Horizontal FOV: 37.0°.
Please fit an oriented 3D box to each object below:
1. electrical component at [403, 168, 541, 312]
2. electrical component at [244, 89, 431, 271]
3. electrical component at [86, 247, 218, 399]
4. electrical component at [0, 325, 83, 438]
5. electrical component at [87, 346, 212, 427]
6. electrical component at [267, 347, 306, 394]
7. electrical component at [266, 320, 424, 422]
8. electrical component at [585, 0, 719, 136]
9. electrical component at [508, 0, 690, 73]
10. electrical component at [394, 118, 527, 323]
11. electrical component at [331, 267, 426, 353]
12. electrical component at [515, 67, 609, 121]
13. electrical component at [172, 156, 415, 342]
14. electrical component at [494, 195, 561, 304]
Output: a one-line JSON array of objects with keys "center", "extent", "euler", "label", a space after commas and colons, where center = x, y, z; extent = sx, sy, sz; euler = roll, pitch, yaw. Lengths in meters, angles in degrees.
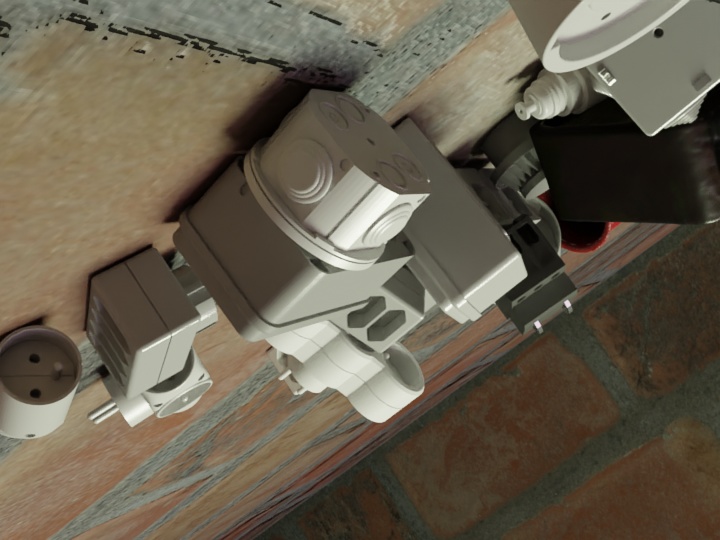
[{"center": [0.036, -0.004, 0.832], "extent": [0.186, 0.060, 0.105], "euler": [-40, 167, 24], "label": "electrical component"}, {"center": [-0.010, -0.043, 0.508], "extent": [0.051, 0.080, 0.080], "euler": [-46, 165, 25], "label": "electrical component"}, {"center": [-0.103, 0.022, 0.585], "extent": [0.076, 0.047, 0.083], "euler": [-30, 168, -26], "label": "electrical component"}, {"center": [-0.175, 0.066, 0.569], "extent": [0.043, 0.043, 0.081], "euler": [-27, 166, -33], "label": "electrical component"}, {"center": [-0.141, 0.076, 0.702], "extent": [0.079, 0.044, 0.077], "euler": [-33, 168, -12], "label": "electrical component"}, {"center": [-0.025, 0.062, 0.958], "extent": [0.083, 0.047, 0.076], "euler": [-43, 166, 33], "label": "electrical component"}, {"center": [-0.027, 0.063, 0.773], "extent": [0.074, 0.138, 0.052], "euler": [-40, -157, 24], "label": "electrical component"}, {"center": [0.169, -0.134, 0.597], "extent": [0.100, 0.099, 0.048], "euler": [-42, 179, 30], "label": "electrical component"}, {"center": [0.111, -0.145, 0.476], "extent": [0.108, 0.060, 0.108], "euler": [-30, 167, -8], "label": "electrical component"}, {"center": [0.048, -0.027, 0.662], "extent": [0.056, 0.108, 0.109], "euler": [-39, 168, 4], "label": "electrical component"}, {"center": [0.000, 0.000, 0.742], "extent": [0.047, 0.083, 0.075], "euler": [-42, -155, 31], "label": "electrical component"}, {"center": [0.134, -0.119, 0.697], "extent": [0.078, 0.040, 0.040], "euler": [-31, 168, -20], "label": "electrical component"}, {"center": [-0.033, -0.014, 0.563], "extent": [0.057, 0.078, 0.113], "euler": [-44, 166, 26], "label": "electrical component"}, {"center": [0.128, -0.020, 0.935], "extent": [0.099, 0.099, 0.064], "euler": [-33, 162, -8], "label": "electrical component"}]
